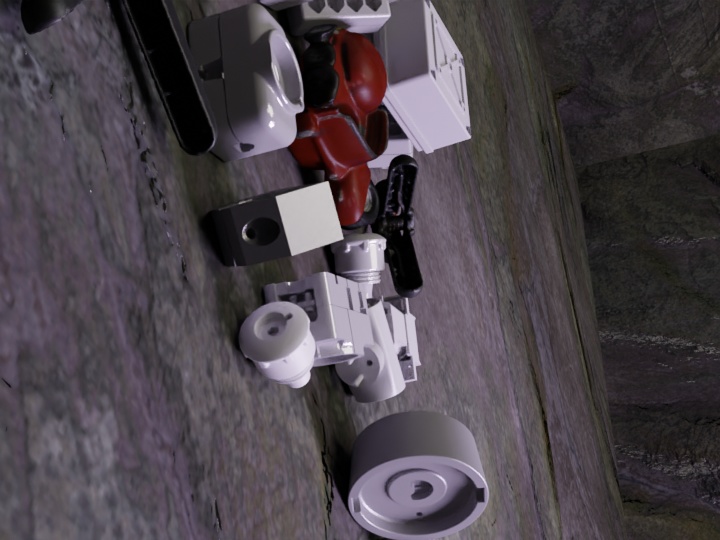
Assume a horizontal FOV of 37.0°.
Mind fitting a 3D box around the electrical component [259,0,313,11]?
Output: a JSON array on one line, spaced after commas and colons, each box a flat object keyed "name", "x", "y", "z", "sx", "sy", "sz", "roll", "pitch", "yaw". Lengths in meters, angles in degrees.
[{"name": "electrical component", "x": -0.057, "y": -0.248, "z": 0.870, "sx": 0.077, "sy": 0.066, "sz": 0.047, "roll": -5, "pitch": 83, "yaw": -73}]

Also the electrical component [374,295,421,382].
[{"name": "electrical component", "x": 0.021, "y": 0.059, "z": 0.947, "sx": 0.064, "sy": 0.042, "sz": 0.081, "roll": 37, "pitch": 42, "yaw": -60}]

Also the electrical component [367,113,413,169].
[{"name": "electrical component", "x": 0.031, "y": -0.129, "z": 1.107, "sx": 0.076, "sy": 0.047, "sz": 0.065, "roll": 82, "pitch": 9, "yaw": -51}]

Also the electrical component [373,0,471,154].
[{"name": "electrical component", "x": 0.059, "y": -0.186, "z": 1.021, "sx": 0.108, "sy": 0.056, "sz": 0.108, "roll": 47, "pitch": 34, "yaw": -51}]

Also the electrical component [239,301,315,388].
[{"name": "electrical component", "x": -0.050, "y": 0.055, "z": 0.714, "sx": 0.062, "sy": 0.048, "sz": 0.048, "roll": 68, "pitch": 18, "yaw": -48}]

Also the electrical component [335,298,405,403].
[{"name": "electrical component", "x": 0.002, "y": 0.070, "z": 0.869, "sx": 0.079, "sy": 0.044, "sz": 0.077, "roll": -48, "pitch": 123, "yaw": -70}]

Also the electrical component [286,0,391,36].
[{"name": "electrical component", "x": -0.027, "y": -0.232, "z": 0.962, "sx": 0.076, "sy": 0.083, "sz": 0.047, "roll": 151, "pitch": -69, "yaw": -67}]

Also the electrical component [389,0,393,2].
[{"name": "electrical component", "x": 0.018, "y": -0.290, "z": 1.127, "sx": 0.080, "sy": 0.080, "sz": 0.051, "roll": 41, "pitch": 34, "yaw": -63}]

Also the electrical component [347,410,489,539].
[{"name": "electrical component", "x": 0.043, "y": 0.156, "z": 0.842, "sx": 0.060, "sy": 0.108, "sz": 0.108, "roll": -93, "pitch": 162, "yaw": -48}]

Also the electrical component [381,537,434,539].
[{"name": "electrical component", "x": 0.048, "y": 0.233, "z": 0.869, "sx": 0.043, "sy": 0.062, "sz": 0.043, "roll": -12, "pitch": 90, "yaw": -73}]

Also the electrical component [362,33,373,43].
[{"name": "electrical component", "x": -0.011, "y": -0.250, "z": 1.049, "sx": 0.089, "sy": 0.050, "sz": 0.055, "roll": -84, "pitch": 155, "yaw": -46}]

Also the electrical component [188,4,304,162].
[{"name": "electrical component", "x": -0.076, "y": -0.128, "z": 0.732, "sx": 0.054, "sy": 0.059, "sz": 0.095, "roll": 36, "pitch": 44, "yaw": -66}]

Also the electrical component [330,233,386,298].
[{"name": "electrical component", "x": 0.000, "y": 0.000, "z": 0.918, "sx": 0.048, "sy": 0.048, "sz": 0.062, "roll": -3, "pitch": 90, "yaw": -73}]

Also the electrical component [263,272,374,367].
[{"name": "electrical component", "x": -0.028, "y": 0.039, "z": 0.784, "sx": 0.089, "sy": 0.050, "sz": 0.055, "roll": 22, "pitch": 57, "yaw": -70}]
